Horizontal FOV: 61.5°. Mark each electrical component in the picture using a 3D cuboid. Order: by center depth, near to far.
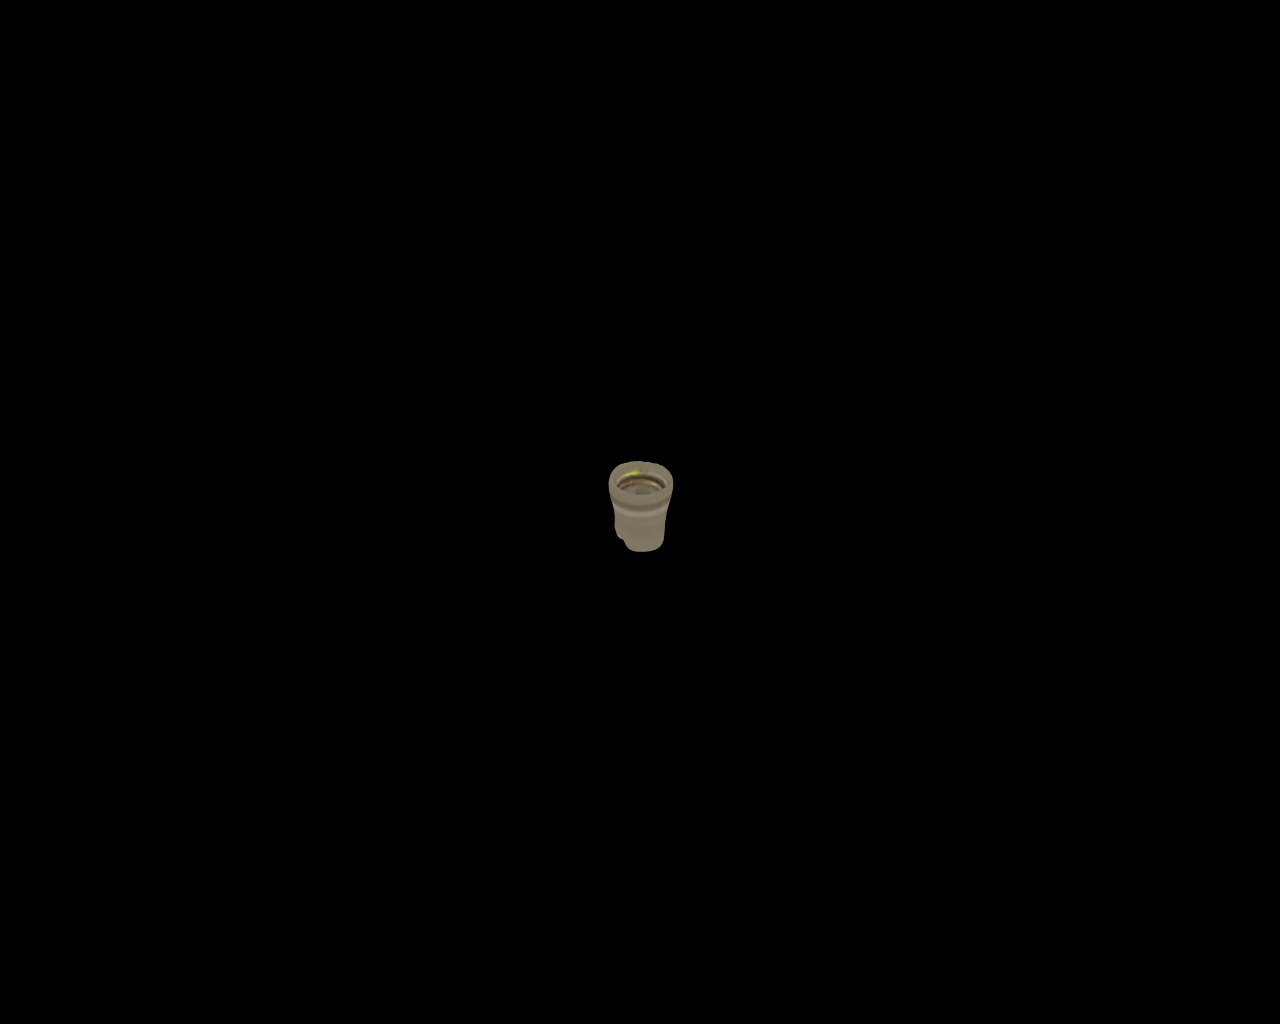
[{"bbox_3d":[0.001,-0.003,0.650,0.040,0.046,0.040,0,34,0],"label":"electrical component"}]
